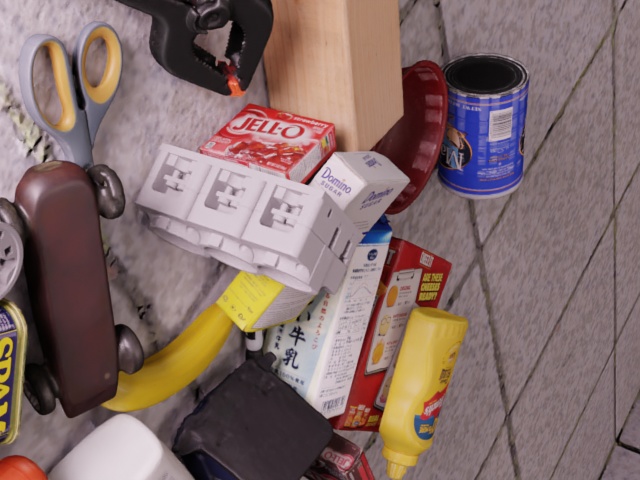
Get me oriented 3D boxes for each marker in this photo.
[{"bbox_3d":[-0.063,0.075,1.009,0.020,0.020,0.121,-38,138,-46],"label":"marker"}]

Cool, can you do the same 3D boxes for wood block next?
[{"bbox_3d":[0.009,-0.180,0.902,0.090,0.090,0.206,-47,144,-38],"label":"wood block"}]

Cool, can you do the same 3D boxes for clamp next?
[{"bbox_3d":[-0.075,-0.174,0.748,0.164,0.036,0.210,-28,152,2],"label":"clamp"}]

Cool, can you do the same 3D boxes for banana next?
[{"bbox_3d":[-0.129,0.099,0.884,0.197,0.037,0.070,-18,124,-57],"label":"banana"}]

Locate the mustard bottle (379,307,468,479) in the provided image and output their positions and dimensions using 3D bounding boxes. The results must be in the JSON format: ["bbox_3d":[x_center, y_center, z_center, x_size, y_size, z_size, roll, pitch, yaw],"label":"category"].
[{"bbox_3d":[0.107,0.172,1.179,0.096,0.058,0.192,5,102,-65],"label":"mustard bottle"}]

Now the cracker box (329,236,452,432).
[{"bbox_3d":[0.059,0.104,1.194,0.164,0.072,0.214,22,87,-63],"label":"cracker box"}]

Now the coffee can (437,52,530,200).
[{"bbox_3d":[0.189,-0.132,1.243,0.102,0.103,0.140,-44,142,-40],"label":"coffee can"}]

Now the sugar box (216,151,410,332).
[{"bbox_3d":[-0.006,0.001,0.918,0.176,0.048,0.093,-53,160,21],"label":"sugar box"}]

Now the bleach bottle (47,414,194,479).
[{"bbox_3d":[-0.146,0.243,0.920,0.102,0.068,0.251,-44,149,-17],"label":"bleach bottle"}]

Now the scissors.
[{"bbox_3d":[-0.158,-0.067,0.751,0.096,0.016,0.202,-51,147,-33],"label":"scissors"}]

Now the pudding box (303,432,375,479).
[{"bbox_3d":[0.001,0.227,1.118,0.039,0.114,0.090,-49,146,-23],"label":"pudding box"}]

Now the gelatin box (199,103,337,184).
[{"bbox_3d":[-0.042,-0.076,0.875,0.073,0.089,0.030,-48,143,-37],"label":"gelatin box"}]

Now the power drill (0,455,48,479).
[{"bbox_3d":[-0.247,0.272,0.759,0.184,0.057,0.188,-47,144,-38],"label":"power drill"}]

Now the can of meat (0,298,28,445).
[{"bbox_3d":[-0.236,0.090,0.667,0.083,0.058,0.102,-15,120,-54],"label":"can of meat"}]

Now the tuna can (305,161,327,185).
[{"bbox_3d":[-0.014,-0.061,0.995,0.086,0.034,0.086,-39,139,-45],"label":"tuna can"}]

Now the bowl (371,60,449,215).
[{"bbox_3d":[0.071,-0.110,1.095,0.161,0.055,0.162,-39,139,-45],"label":"bowl"}]
